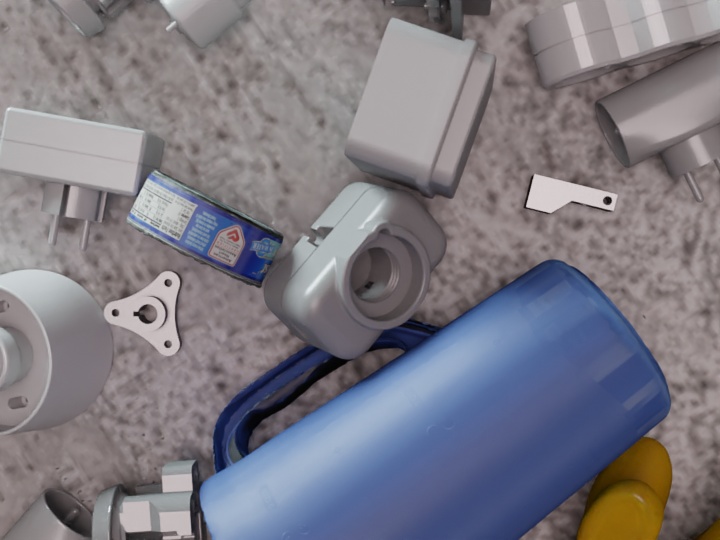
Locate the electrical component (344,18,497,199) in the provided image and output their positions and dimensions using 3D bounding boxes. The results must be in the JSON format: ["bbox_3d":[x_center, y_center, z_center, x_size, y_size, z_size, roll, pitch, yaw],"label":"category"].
[{"bbox_3d":[0.036,-0.084,0.591,0.057,0.113,0.078,20,92,5],"label":"electrical component"}]

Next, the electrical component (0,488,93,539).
[{"bbox_3d":[-0.183,0.185,0.642,0.079,0.043,0.077,42,93,1],"label":"electrical component"}]

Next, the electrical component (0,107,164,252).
[{"bbox_3d":[-0.167,-0.049,0.635,0.083,0.047,0.075,10,92,3],"label":"electrical component"}]

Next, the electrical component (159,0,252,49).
[{"bbox_3d":[-0.082,-0.165,0.632,0.078,0.040,0.040,-40,89,3],"label":"electrical component"}]

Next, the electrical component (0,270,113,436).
[{"bbox_3d":[-0.208,0.050,0.643,0.099,0.064,0.099,1,93,17],"label":"electrical component"}]

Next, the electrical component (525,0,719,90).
[{"bbox_3d":[0.161,-0.158,0.613,0.138,0.052,0.073,-16,90,2],"label":"electrical component"}]

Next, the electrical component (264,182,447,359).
[{"bbox_3d":[0.000,0.000,0.604,0.095,0.059,0.053,-50,120,-13],"label":"electrical component"}]

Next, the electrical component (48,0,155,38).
[{"bbox_3d":[-0.156,-0.171,0.634,0.066,0.048,0.055,45,85,1],"label":"electrical component"}]

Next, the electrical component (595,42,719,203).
[{"bbox_3d":[0.187,-0.078,0.618,0.077,0.044,0.079,-26,90,3],"label":"electrical component"}]

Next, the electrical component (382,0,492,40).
[{"bbox_3d":[0.042,-0.175,0.585,0.063,0.121,0.078,4,91,6],"label":"electrical component"}]

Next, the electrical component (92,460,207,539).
[{"bbox_3d":[-0.123,0.154,0.632,0.057,0.058,0.078,-4,91,0],"label":"electrical component"}]
